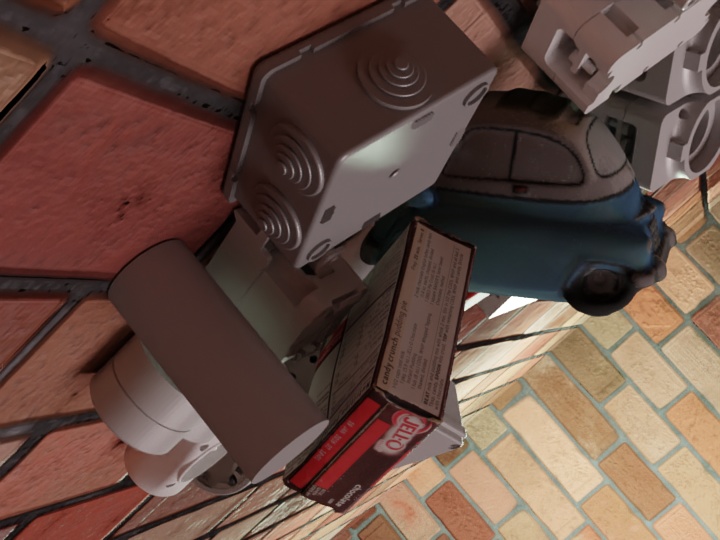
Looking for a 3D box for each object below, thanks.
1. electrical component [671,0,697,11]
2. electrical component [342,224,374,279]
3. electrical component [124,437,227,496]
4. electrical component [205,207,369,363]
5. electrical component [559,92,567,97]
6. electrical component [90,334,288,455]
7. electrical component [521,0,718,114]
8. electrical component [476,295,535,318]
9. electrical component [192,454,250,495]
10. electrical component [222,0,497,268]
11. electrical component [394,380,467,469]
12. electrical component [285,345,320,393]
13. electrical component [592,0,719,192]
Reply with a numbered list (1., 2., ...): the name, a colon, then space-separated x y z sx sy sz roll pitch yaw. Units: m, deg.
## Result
1. electrical component: 0.126 -0.140 0.476 0.035 0.061 0.035 -39 167 -11
2. electrical component: 0.000 0.000 0.631 0.046 0.040 0.040 -44 168 -11
3. electrical component: -0.094 0.093 0.657 0.077 0.044 0.079 -49 164 31
4. electrical component: -0.034 0.004 0.496 0.042 0.063 0.081 -24 159 -47
5. electrical component: 0.137 -0.072 0.743 0.138 0.052 0.074 -47 165 26
6. electrical component: -0.071 0.046 0.553 0.074 0.052 0.138 -44 166 13
7. electrical component: 0.129 -0.130 0.529 0.089 0.055 0.050 -36 166 -19
8. electrical component: 0.142 -0.020 0.906 0.089 0.061 0.150 -46 166 21
9. electrical component: -0.092 0.129 0.761 0.055 0.055 0.047 -41 170 2
10. electrical component: -0.001 -0.055 0.430 0.100 0.048 0.099 -33 165 -29
11. electrical component: 0.009 0.111 0.827 0.109 0.056 0.109 -23 146 24
12. electrical component: -0.023 0.061 0.750 0.079 0.043 0.077 -39 167 -6
13. electrical component: 0.215 -0.131 0.658 0.186 0.060 0.105 -30 134 -37
